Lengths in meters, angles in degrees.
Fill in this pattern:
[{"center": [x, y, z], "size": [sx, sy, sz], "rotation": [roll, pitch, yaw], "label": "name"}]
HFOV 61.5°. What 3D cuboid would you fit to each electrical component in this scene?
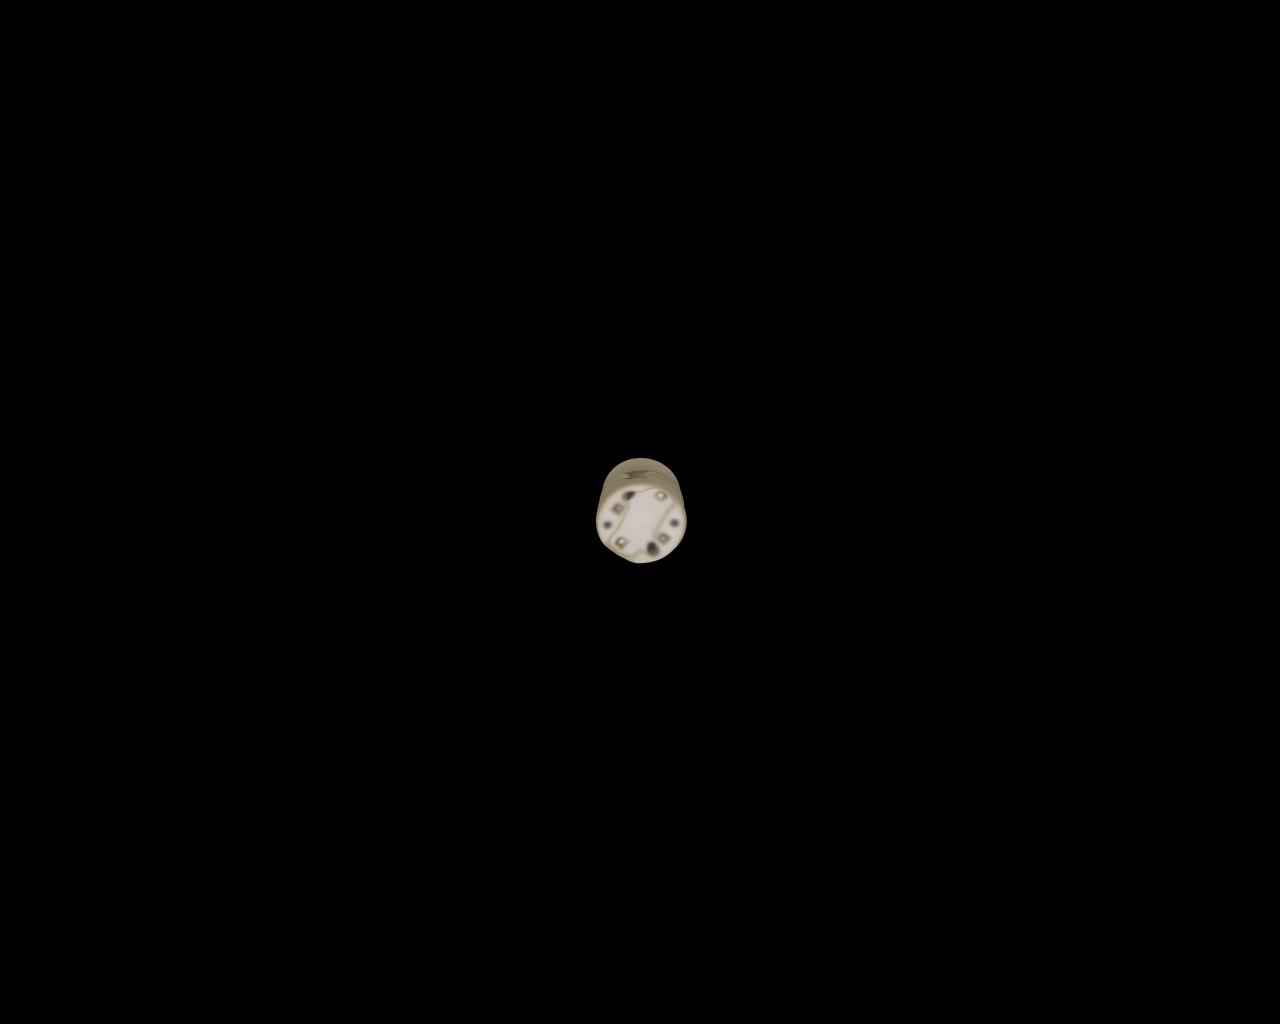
[{"center": [0.001, -0.003, 0.650], "size": [0.055, 0.055, 0.047], "rotation": [0, 25, 0], "label": "electrical component"}]
